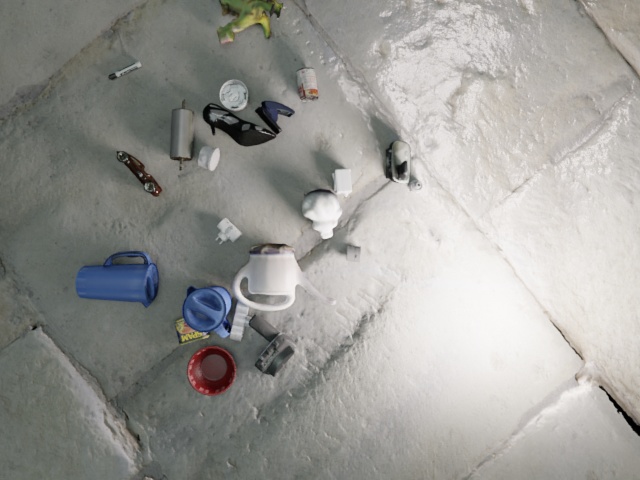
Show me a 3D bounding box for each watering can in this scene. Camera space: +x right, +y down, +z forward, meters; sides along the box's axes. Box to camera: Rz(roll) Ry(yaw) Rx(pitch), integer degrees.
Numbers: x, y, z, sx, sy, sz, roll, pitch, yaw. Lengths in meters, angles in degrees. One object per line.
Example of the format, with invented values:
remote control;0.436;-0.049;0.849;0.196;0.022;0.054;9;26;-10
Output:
watering can;-0.119;0.124;1.731;0.348;0.104;0.225;0;87;-5

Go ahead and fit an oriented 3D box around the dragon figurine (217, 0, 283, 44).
dragon figurine;-0.245;-0.855;1.795;0.243;0.121;0.413;19;83;7

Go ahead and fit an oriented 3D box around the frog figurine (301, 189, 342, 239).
frog figurine;0.005;-0.088;1.743;0.137;0.121;0.161;4;75;-21
